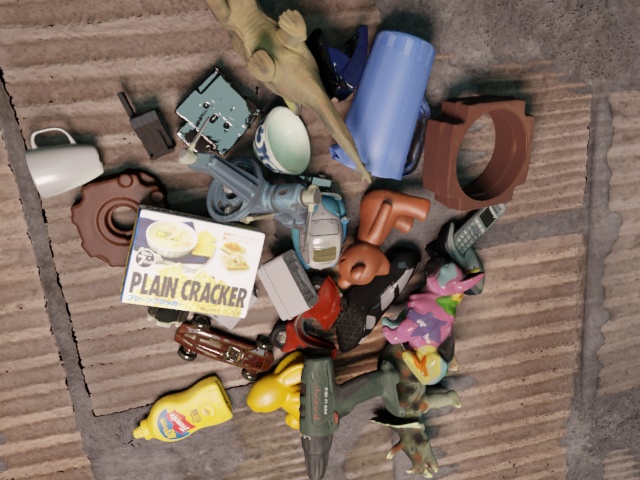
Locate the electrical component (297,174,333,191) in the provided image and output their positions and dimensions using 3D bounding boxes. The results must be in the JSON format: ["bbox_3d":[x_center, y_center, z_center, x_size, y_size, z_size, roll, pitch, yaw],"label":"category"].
[{"bbox_3d":[-0.002,-0.094,1.021,0.094,0.021,0.063,10,104,-15],"label":"electrical component"}]

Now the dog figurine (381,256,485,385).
[{"bbox_3d":[0.230,0.141,1.009,0.219,0.108,0.191,-40,85,11],"label":"dog figurine"}]

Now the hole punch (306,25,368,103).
[{"bbox_3d":[0.037,-0.297,0.913,0.092,0.142,0.115,-15,98,-12],"label":"hole punch"}]

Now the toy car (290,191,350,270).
[{"bbox_3d":[-0.002,-0.003,0.994,0.109,0.103,0.161,-3,119,-8],"label":"toy car"}]

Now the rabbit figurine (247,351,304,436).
[{"bbox_3d":[-0.057,0.312,1.080,0.173,0.122,0.162,16,97,-20],"label":"rabbit figurine"}]

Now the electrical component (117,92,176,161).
[{"bbox_3d":[-0.289,-0.197,0.900,0.048,0.075,0.119,-24,107,-5],"label":"electrical component"}]

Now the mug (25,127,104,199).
[{"bbox_3d":[-0.422,-0.134,0.891,0.107,0.081,0.109,-17,104,-19],"label":"mug"}]

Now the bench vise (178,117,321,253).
[{"bbox_3d":[-0.122,-0.085,0.880,0.240,0.224,0.129,33,76,-48],"label":"bench vise"}]

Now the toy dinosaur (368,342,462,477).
[{"bbox_3d":[0.187,0.288,1.137,0.192,0.131,0.404,-13,103,-9],"label":"toy dinosaur"}]

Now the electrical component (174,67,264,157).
[{"bbox_3d":[-0.182,-0.212,0.926,0.115,0.058,0.134,42,94,-18],"label":"electrical component"}]

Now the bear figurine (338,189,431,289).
[{"bbox_3d":[0.113,0.006,0.997,0.132,0.120,0.196,18,68,-8],"label":"bear figurine"}]

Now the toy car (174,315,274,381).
[{"bbox_3d":[-0.186,0.216,1.062,0.202,0.053,0.089,23,104,-19],"label":"toy car"}]

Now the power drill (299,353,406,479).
[{"bbox_3d":[0.057,0.326,1.035,0.207,0.086,0.232,-8,88,-14],"label":"power drill"}]

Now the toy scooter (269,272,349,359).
[{"bbox_3d":[-0.002,0.162,1.062,0.135,0.075,0.184,34,99,-2],"label":"toy scooter"}]

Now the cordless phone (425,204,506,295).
[{"bbox_3d":[0.322,0.006,1.097,0.184,0.089,0.146,-42,111,-10],"label":"cordless phone"}]

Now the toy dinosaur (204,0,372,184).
[{"bbox_3d":[-0.062,-0.282,0.838,0.105,0.198,0.471,-35,87,4],"label":"toy dinosaur"}]

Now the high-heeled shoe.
[{"bbox_3d":[0.120,0.123,1.108,0.145,0.086,0.248,-13,136,-43],"label":"high-heeled shoe"}]

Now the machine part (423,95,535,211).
[{"bbox_3d":[0.294,-0.165,1.007,0.201,0.087,0.201,-12,114,-25],"label":"machine part"}]

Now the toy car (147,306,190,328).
[{"bbox_3d":[-0.261,0.072,0.998,0.073,0.056,0.201,18,104,-23],"label":"toy car"}]

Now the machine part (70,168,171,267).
[{"bbox_3d":[-0.344,-0.037,0.946,0.179,0.056,0.179,-3,109,-10],"label":"machine part"}]
